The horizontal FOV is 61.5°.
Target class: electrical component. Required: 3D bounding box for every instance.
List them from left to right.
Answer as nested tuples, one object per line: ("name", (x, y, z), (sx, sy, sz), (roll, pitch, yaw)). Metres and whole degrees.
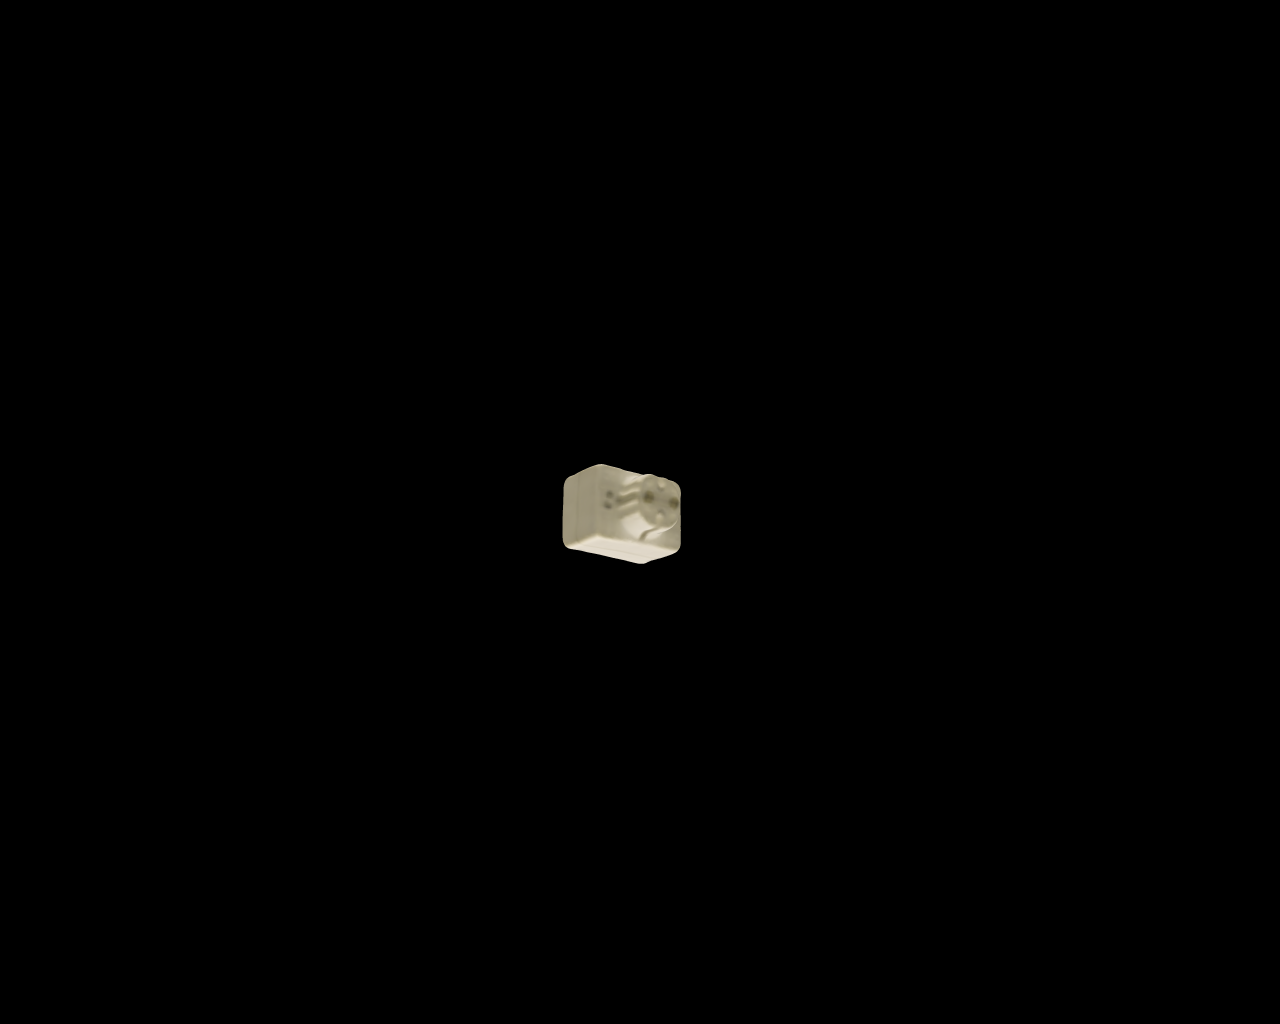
("electrical component", (0.001, -0.003, 0.650), (0.066, 0.047, 0.076), (13, -22, -36))
